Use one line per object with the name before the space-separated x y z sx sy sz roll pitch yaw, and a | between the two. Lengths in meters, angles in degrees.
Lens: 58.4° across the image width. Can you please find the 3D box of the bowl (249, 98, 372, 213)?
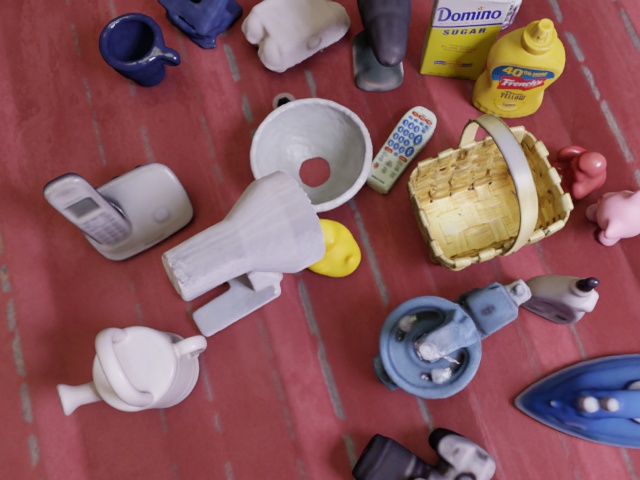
bowl | -0.011 -0.109 0.805 0.167 0.075 0.167 0 76 2

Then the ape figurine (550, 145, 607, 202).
ape figurine | 0.357 -0.095 0.778 0.076 0.092 0.078 12 77 5

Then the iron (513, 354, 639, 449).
iron | 0.378 0.194 0.681 0.258 0.141 0.118 -3 76 2

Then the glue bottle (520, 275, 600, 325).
glue bottle | 0.300 0.067 0.699 0.078 0.173 0.037 27 79 9

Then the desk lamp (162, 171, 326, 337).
desk lamp | -0.096 0.024 0.704 0.203 0.213 0.118 -32 77 -5

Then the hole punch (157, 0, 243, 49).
hole punch | -0.184 -0.365 0.866 0.108 0.091 0.101 39 81 11

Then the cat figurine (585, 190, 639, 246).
cat figurine | 0.410 -0.039 0.749 0.128 0.118 0.067 -20 76 -3

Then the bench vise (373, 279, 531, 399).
bench vise | 0.153 0.097 0.673 0.121 0.220 0.207 40 81 11

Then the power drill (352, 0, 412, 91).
power drill | 0.084 -0.294 0.778 0.075 0.208 0.229 -4 76 2

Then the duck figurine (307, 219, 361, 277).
duck figurine | 0.007 0.003 0.771 0.104 0.086 0.077 35 80 10

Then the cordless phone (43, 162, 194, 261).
cordless phone | -0.257 -0.053 0.743 0.147 0.185 0.094 -32 77 -5

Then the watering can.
watering can | -0.223 0.159 0.685 0.101 0.194 0.173 43 81 11

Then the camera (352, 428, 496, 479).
camera | 0.118 0.285 0.689 0.136 0.101 0.143 33 80 10

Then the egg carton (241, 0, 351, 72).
egg carton | -0.035 -0.322 0.861 0.150 0.069 0.107 -33 77 -6

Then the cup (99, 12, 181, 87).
cup | -0.251 -0.266 0.842 0.117 0.095 0.092 18 77 7
